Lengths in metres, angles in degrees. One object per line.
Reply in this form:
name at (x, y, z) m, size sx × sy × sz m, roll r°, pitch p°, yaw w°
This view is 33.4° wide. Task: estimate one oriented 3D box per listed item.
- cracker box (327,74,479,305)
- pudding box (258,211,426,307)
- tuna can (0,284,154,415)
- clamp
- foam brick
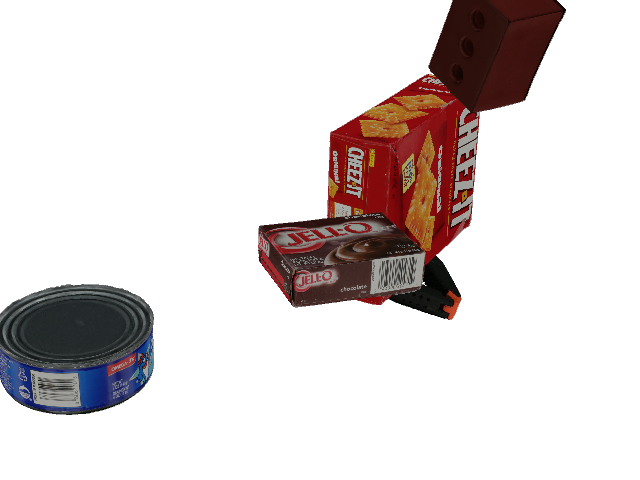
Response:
cracker box at (0.085, -0.055, 1.045) m, size 0.072 × 0.164 × 0.213 m, roll 16°, pitch 29°, yaw 26°
pudding box at (0.015, 0.013, 0.857) m, size 0.113 × 0.039 × 0.090 m, roll -5°, pitch 25°, yaw -20°
tuna can at (-0.135, 0.059, 0.590) m, size 0.086 × 0.034 × 0.086 m, roll 2°, pitch 27°, yaw -1°
clamp at (0.070, 0.023, 1.236) m, size 0.164 × 0.036 × 0.210 m, roll -20°, pitch 50°, yaw -38°
foam brick at (0.115, -0.132, 0.705) m, size 0.051 × 0.053 × 0.078 m, roll -19°, pitch -35°, yaw -30°
